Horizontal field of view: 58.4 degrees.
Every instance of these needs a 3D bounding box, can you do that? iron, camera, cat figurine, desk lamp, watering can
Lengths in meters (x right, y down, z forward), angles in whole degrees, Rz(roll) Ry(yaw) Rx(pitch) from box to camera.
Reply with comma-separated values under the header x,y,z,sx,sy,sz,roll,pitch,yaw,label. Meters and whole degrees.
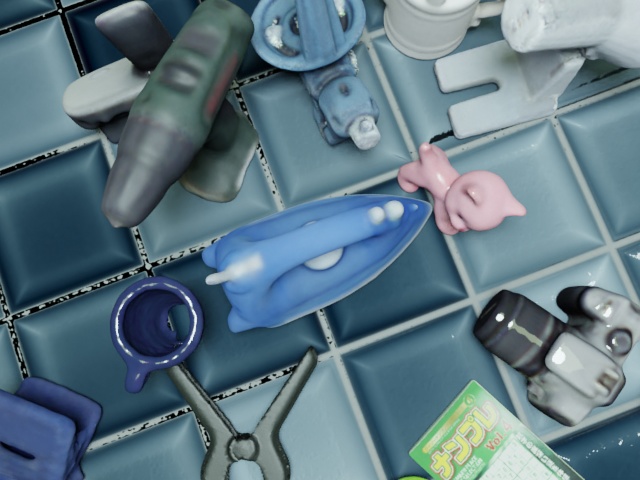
x,y,z,sx,sy,sz,roll,pitch,yaw,label
0.005,0.002,0.583,0.258,0.141,0.118,-23,83,-2,iron
0.241,0.098,0.586,0.136,0.101,0.143,35,85,5,camera
0.146,-0.054,0.599,0.067,0.118,0.128,-43,84,-4,cat figurine
0.239,-0.196,0.567,0.203,0.213,0.118,-17,82,-1,desk lamp
0.115,-0.274,0.589,0.173,0.194,0.101,-6,82,1,watering can

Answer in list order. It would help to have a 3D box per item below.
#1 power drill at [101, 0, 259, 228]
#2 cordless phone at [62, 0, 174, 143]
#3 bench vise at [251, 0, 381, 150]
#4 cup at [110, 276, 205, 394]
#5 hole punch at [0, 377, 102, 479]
x,y,z,sx,sy,sz,roll,pitch,yaw,label
-0.122,-0.105,0.565,0.075,0.208,0.230,19,83,4,power drill
-0.211,-0.181,0.588,0.147,0.185,0.094,-26,83,-2,cordless phone
0.012,-0.201,0.569,0.121,0.220,0.207,-45,84,-4,bench vise
-0.162,0.099,0.597,0.091,0.095,0.118,18,83,4,cup
-0.296,0.206,0.588,0.108,0.091,0.101,21,84,4,hole punch
